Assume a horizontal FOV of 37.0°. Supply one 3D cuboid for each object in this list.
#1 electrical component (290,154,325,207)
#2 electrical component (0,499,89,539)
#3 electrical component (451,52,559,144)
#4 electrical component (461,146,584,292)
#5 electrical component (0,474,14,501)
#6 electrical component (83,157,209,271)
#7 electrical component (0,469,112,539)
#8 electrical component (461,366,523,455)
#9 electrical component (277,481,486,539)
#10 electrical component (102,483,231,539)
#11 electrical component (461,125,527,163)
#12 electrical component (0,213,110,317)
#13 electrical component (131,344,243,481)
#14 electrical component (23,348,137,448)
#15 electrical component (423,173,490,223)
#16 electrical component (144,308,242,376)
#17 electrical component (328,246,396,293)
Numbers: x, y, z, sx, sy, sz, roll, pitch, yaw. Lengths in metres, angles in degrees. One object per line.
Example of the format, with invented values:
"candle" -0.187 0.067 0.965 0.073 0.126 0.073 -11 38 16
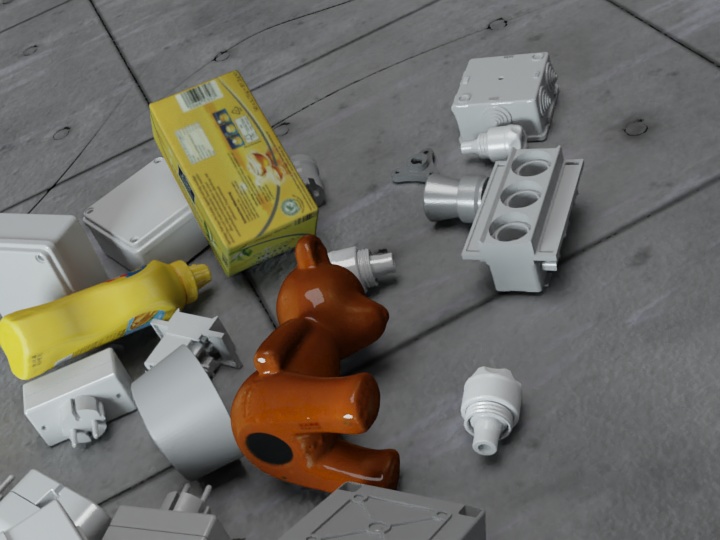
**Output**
"electrical component" -0.057 -0.086 1.070 0.040 0.040 0.046 -22 46 -1
"electrical component" -0.186 0.227 0.717 0.056 0.108 0.109 -33 41 -18
"electrical component" 0.145 -0.172 1.070 0.100 0.048 0.099 -1 44 23
"electrical component" 0.142 -0.043 0.913 0.079 0.063 0.121 1 45 25
"electrical component" -0.310 0.190 0.861 0.083 0.047 0.075 13 50 35
"electrical component" -0.203 -0.051 1.080 0.109 0.056 0.109 -41 43 -22
"electrical component" -0.232 0.199 0.811 0.095 0.053 0.059 16 52 37
"electrical component" 0.095 0.105 0.783 0.043 0.043 0.062 -4 44 20
"electrical component" 0.013 0.187 0.682 0.109 0.056 0.109 5 17 28
"electrical component" -0.132 0.188 0.785 0.083 0.047 0.075 0 44 24
"electrical component" 0.127 -0.120 1.030 0.061 0.035 0.035 -3 43 24
"electrical component" -0.303 0.003 1.023 0.109 0.108 0.056 3 43 27
"electrical component" -0.131 0.111 0.833 0.064 0.099 0.099 -32 40 -3
"electrical component" -0.235 0.119 0.908 0.083 0.047 0.075 -23 39 -3
"electrical component" 0.091 -0.065 0.975 0.055 0.045 0.045 4 46 27
"electrical component" -0.148 0.073 0.928 0.081 0.042 0.063 9 50 32
"electrical component" 0.000 0.000 0.943 0.062 0.043 0.043 -13 40 8
